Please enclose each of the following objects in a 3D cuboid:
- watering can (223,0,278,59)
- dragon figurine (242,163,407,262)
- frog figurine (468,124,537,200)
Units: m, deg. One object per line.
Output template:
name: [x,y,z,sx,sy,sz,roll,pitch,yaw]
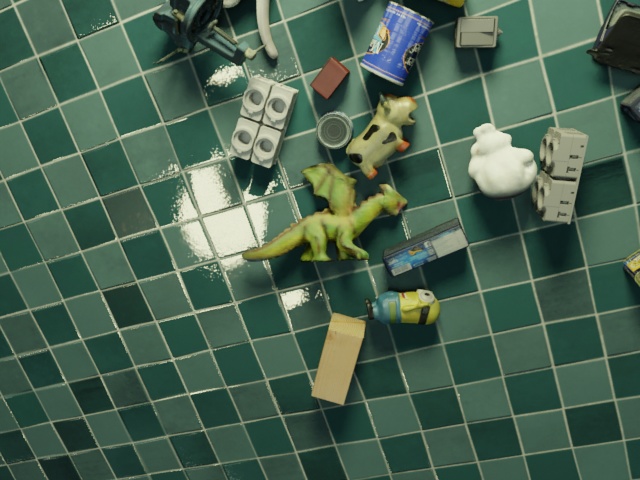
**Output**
watering can: [-0.154,-0.576,1.089,0.222,0.106,0.344,-38,110,22]
dragon figurine: [0.004,-0.063,1.242,0.410,0.122,0.243,0,91,8]
frog figurine: [0.390,-0.172,1.113,0.137,0.125,0.157,-5,121,32]
